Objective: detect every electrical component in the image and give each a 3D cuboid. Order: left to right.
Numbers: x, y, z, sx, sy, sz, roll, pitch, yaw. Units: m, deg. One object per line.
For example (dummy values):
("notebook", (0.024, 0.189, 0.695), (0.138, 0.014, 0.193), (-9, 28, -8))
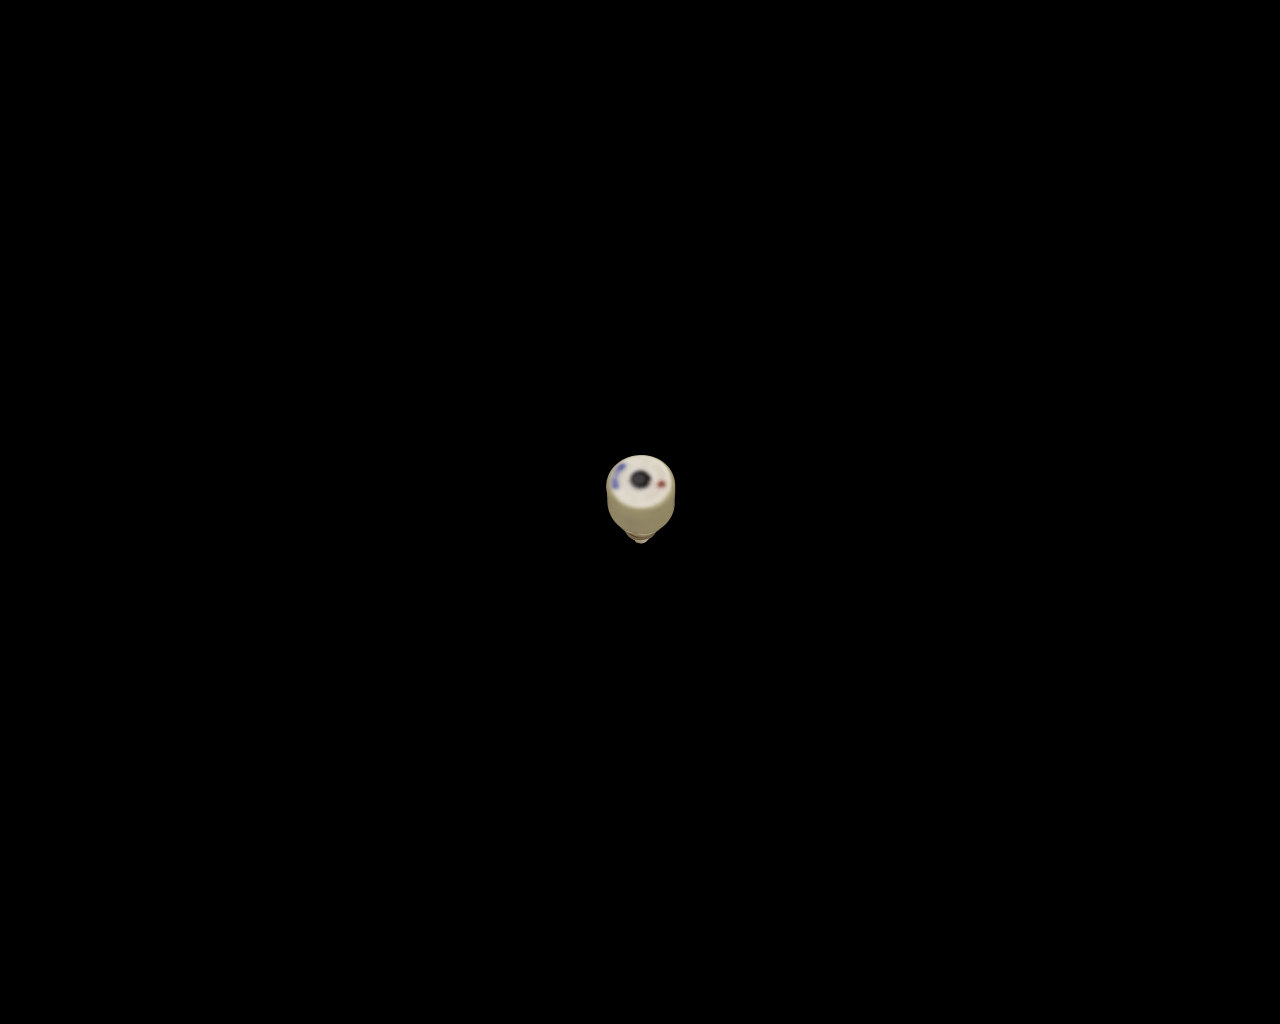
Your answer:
("electrical component", (0.001, -0.003, 0.650), (0.040, 0.040, 0.078), (0, -28, 0))
